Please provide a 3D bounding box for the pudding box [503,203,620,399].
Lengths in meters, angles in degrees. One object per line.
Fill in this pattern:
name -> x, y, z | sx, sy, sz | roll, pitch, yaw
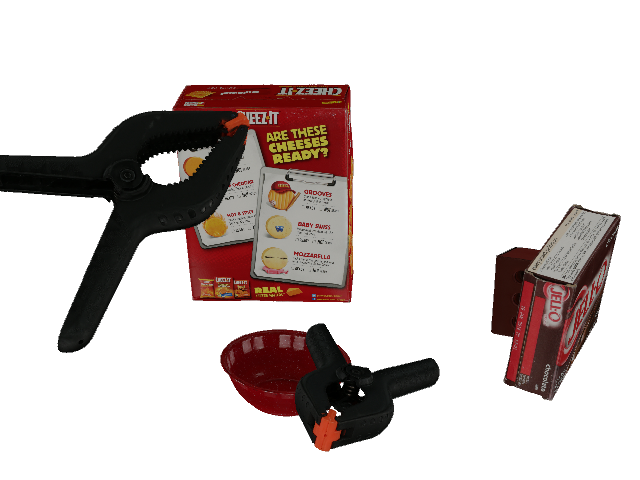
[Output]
pudding box -> 0.163, 0.039, 0.716 | 0.039, 0.090, 0.113 | 18, 33, 20

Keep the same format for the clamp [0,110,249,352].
clamp -> -0.131, -0.025, 0.728 | 0.209, 0.165, 0.036 | -24, -22, -23

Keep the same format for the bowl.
bowl -> -0.043, 0.170, 1.320 | 0.162, 0.055, 0.162 | 3, 23, -1

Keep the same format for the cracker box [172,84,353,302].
cracker box -> -0.050, -0.044, 1.049 | 0.164, 0.214, 0.072 | 1, 30, 4

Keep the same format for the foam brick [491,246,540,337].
foam brick -> 0.195, 0.050, 1.000 | 0.053, 0.078, 0.051 | 8, 15, 30

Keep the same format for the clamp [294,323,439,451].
clamp -> 0.018, 0.116, 0.873 | 0.120, 0.039, 0.171 | 14, 18, 21
